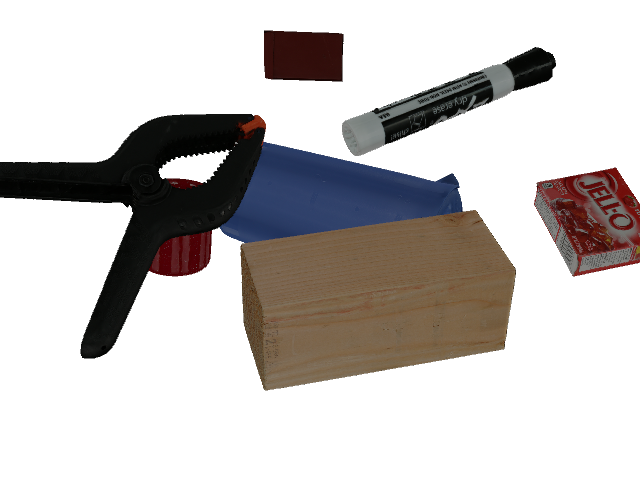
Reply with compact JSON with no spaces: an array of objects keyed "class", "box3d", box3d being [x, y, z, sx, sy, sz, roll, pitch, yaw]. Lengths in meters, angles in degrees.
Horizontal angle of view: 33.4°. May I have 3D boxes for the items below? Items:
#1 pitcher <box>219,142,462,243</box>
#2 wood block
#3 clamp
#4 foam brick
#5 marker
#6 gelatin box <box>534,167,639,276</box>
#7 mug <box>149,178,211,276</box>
[{"class":"pitcher","box3d":[0.014,-0.014,1.097,0.243,0.145,0.149,17,24,20]},{"class":"wood block","box3d":[0.044,0.048,0.883,0.206,0.090,0.091,-8,36,-12]},{"class":"clamp","box3d":[-0.118,-0.022,0.727,0.209,0.165,0.036,-25,-22,-23]},{"class":"foam brick","box3d":[-0.019,-0.197,1.139,0.078,0.051,0.053,0,12,-13]},{"class":"marker","box3d":[0.068,-0.073,0.546,0.121,0.020,0.020,-23,7,-16]},{"class":"gelatin box","box3d":[0.227,-0.017,0.880,0.073,0.089,0.030,-11,-42,-9]},{"class":"mug","box3d":[-0.168,-0.018,1.185,0.093,0.081,0.117,-17,34,-36]}]
